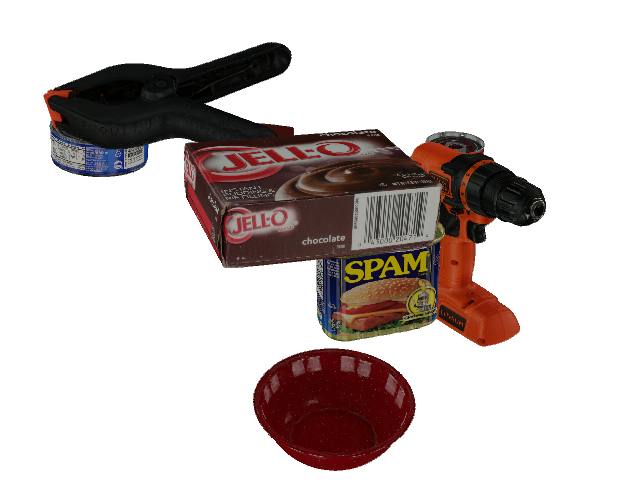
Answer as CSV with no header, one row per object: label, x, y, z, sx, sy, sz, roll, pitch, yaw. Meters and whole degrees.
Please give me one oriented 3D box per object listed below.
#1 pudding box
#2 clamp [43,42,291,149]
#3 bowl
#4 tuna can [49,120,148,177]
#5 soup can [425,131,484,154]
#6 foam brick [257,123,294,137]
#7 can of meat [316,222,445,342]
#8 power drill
pudding box,-0.007,-0.025,0.546,0.113,0.039,0.090,-4,26,-18
clamp,-0.099,-0.100,0.734,0.171,0.039,0.120,6,37,10
bowl,0.014,0.179,1.073,0.162,0.055,0.162,0,33,0
tuna can,-0.194,-0.086,0.940,0.086,0.034,0.086,5,26,-2
soup can,0.154,-0.068,1.253,0.068,0.102,0.068,1,27,0
foam brick,-0.068,-0.090,1.122,0.078,0.051,0.053,6,31,-2
can of meat,0.046,0.028,0.854,0.102,0.084,0.057,-8,30,-13
power drill,0.157,0.006,1.055,0.057,0.188,0.185,-16,26,-24
